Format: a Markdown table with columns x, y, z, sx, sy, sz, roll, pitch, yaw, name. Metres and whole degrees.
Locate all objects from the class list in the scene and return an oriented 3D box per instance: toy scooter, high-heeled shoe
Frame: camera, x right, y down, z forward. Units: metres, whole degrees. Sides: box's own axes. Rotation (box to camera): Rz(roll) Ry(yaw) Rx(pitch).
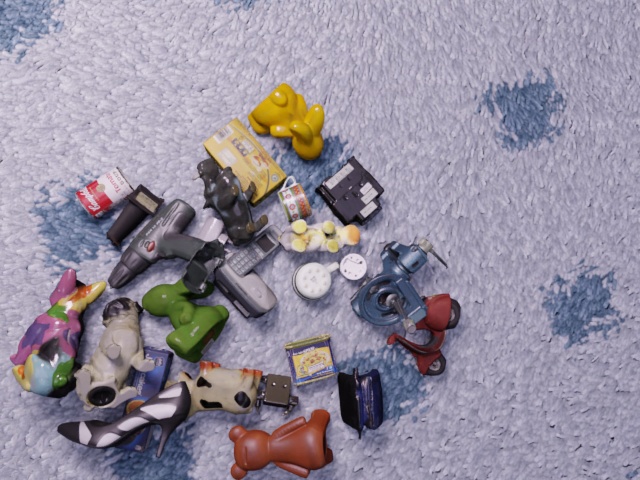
| x | y | z | sx | sy | sz | roll | pitch | yaw | name |
| --- | --- | --- | --- | --- | --- | --- | --- | --- | --- |
| 0.220 | 0.194 | 1.160 | 0.135 | 0.075 | 0.183 | 16 | 87 | -3 | toy scooter |
| -0.373 | 0.325 | 1.026 | 0.249 | 0.086 | 0.145 | 8 | 70 | 8 | high-heeled shoe |

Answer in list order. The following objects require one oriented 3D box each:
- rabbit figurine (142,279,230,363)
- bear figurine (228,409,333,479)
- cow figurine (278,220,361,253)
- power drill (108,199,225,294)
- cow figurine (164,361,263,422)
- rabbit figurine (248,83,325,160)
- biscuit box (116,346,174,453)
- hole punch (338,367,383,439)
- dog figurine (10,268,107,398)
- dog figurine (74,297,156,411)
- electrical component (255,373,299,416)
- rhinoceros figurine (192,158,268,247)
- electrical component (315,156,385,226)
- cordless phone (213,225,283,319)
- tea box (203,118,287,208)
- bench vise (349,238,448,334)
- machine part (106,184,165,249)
| x | y | z | sx | sy | sz | roll | pitch | yaw | name |
| --- | --- | --- | --- | --- | --- | --- | --- | --- | --- |
| -0.283 | 0.141 | 1.096 | 0.170 | 0.121 | 0.159 | 34 | 78 | 13 | rabbit figurine |
| -0.080 | 0.421 | 1.099 | 0.196 | 0.132 | 0.120 | -9 | 84 | 11 | bear figurine |
| -0.001 | -0.002 | 1.155 | 0.167 | 0.098 | 0.068 | 1 | 81 | -26 | cow figurine |
| -0.304 | 0.035 | 1.086 | 0.208 | 0.085 | 0.232 | 21 | 71 | 39 | power drill |
| -0.223 | 0.312 | 1.091 | 0.195 | 0.085 | 0.127 | 4 | 72 | 11 | cow figurine |
| -0.048 | -0.249 | 1.153 | 0.122 | 0.162 | 0.173 | -44 | 108 | -20 | rabbit figurine |
| -0.357 | 0.320 | 1.094 | 0.063 | 0.059 | 0.202 | 13 | 83 | -4 | biscuit box |
| 0.097 | 0.329 | 1.116 | 0.092 | 0.116 | 0.142 | 0 | 84 | -14 | hole punch |
| -0.497 | 0.171 | 1.044 | 0.108 | 0.192 | 0.219 | 30 | 85 | -39 | dog figurine |
| -0.414 | 0.219 | 1.059 | 0.172 | 0.191 | 0.121 | -41 | 124 | -1 | dog figurine |
| -0.095 | 0.325 | 1.131 | 0.102 | 0.045 | 0.078 | 5 | 55 | -8 | electrical component |
| -0.187 | -0.081 | 1.103 | 0.112 | 0.073 | 0.190 | -22 | 99 | 36 | rhinoceros figurine |
| 0.072 | -0.098 | 1.183 | 0.115 | 0.058 | 0.134 | -40 | 90 | -6 | electrical component |
| -0.122 | 0.065 | 1.142 | 0.146 | 0.088 | 0.184 | 47 | 63 | 1 | cordless phone |
| -0.161 | -0.165 | 1.160 | 0.098 | 0.068 | 0.169 | -39 | 90 | -8 | tea box |
| 0.167 | 0.103 | 1.092 | 0.224 | 0.241 | 0.128 | -34 | 114 | 5 | bench vise |
| -0.393 | -0.047 | 1.123 | 0.039 | 0.084 | 0.139 | 34 | 86 | 40 | machine part |
